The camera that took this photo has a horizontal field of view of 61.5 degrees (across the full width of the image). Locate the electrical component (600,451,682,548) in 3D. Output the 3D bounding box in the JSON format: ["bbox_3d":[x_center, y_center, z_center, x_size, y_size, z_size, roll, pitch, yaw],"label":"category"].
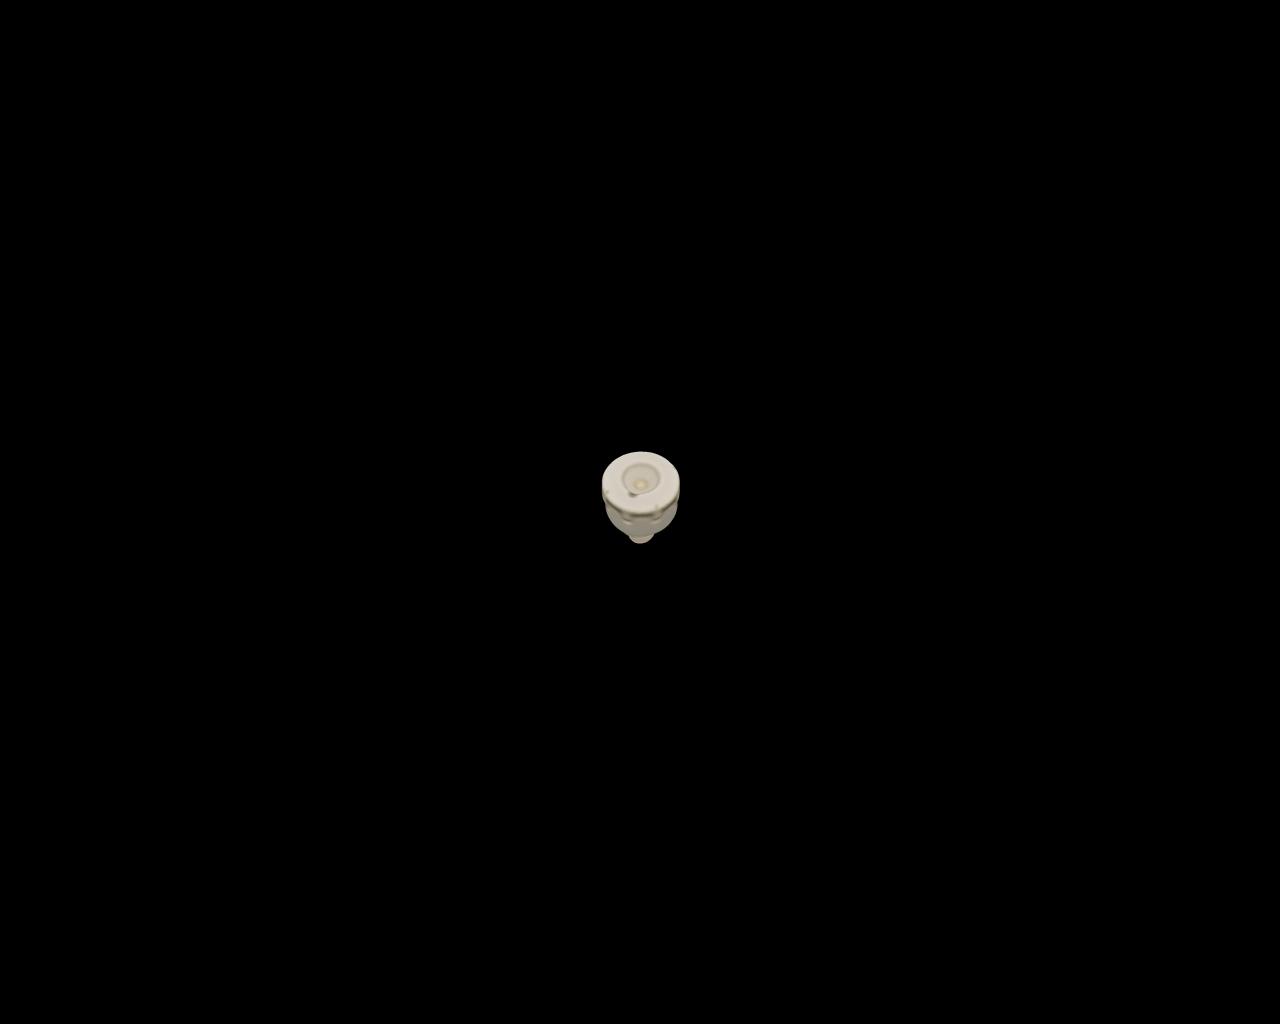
[{"bbox_3d":[0.001,-0.003,0.650,0.048,0.048,0.062,0,-36,0],"label":"electrical component"}]
